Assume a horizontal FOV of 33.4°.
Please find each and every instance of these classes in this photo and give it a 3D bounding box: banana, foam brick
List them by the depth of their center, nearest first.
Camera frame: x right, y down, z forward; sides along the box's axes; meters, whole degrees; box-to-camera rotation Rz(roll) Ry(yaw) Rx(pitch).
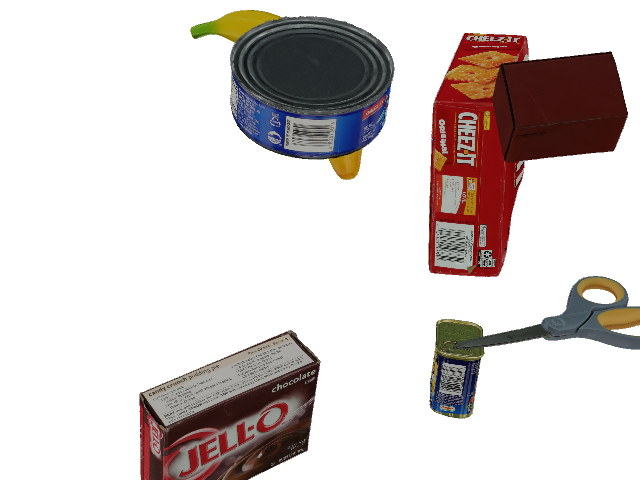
[{"bbox_3d":[0.162,-0.090,0.726,0.078,0.051,0.053,-6,-23,-1],"label":"foam brick"},{"bbox_3d":[-0.020,-0.134,0.887,0.198,0.069,0.037,44,3,20],"label":"banana"}]

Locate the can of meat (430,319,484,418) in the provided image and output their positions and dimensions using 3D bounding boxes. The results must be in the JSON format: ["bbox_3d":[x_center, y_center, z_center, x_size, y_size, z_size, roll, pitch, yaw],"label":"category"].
[{"bbox_3d":[0.162,0.154,1.286,0.057,0.084,0.102,8,20,4],"label":"can of meat"}]

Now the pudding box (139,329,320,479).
[{"bbox_3d":[-0.058,0.115,0.673,0.113,0.090,0.039,-23,50,-30],"label":"pudding box"}]

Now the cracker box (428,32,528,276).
[{"bbox_3d":[0.151,-0.086,0.993,0.072,0.164,0.213,5,27,14],"label":"cracker box"}]

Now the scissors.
[{"bbox_3d":[0.190,0.060,0.870,0.201,0.016,0.096,2,33,-14],"label":"scissors"}]

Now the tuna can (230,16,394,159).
[{"bbox_3d":[-0.005,-0.081,0.565,0.086,0.034,0.086,3,44,-3],"label":"tuna can"}]
